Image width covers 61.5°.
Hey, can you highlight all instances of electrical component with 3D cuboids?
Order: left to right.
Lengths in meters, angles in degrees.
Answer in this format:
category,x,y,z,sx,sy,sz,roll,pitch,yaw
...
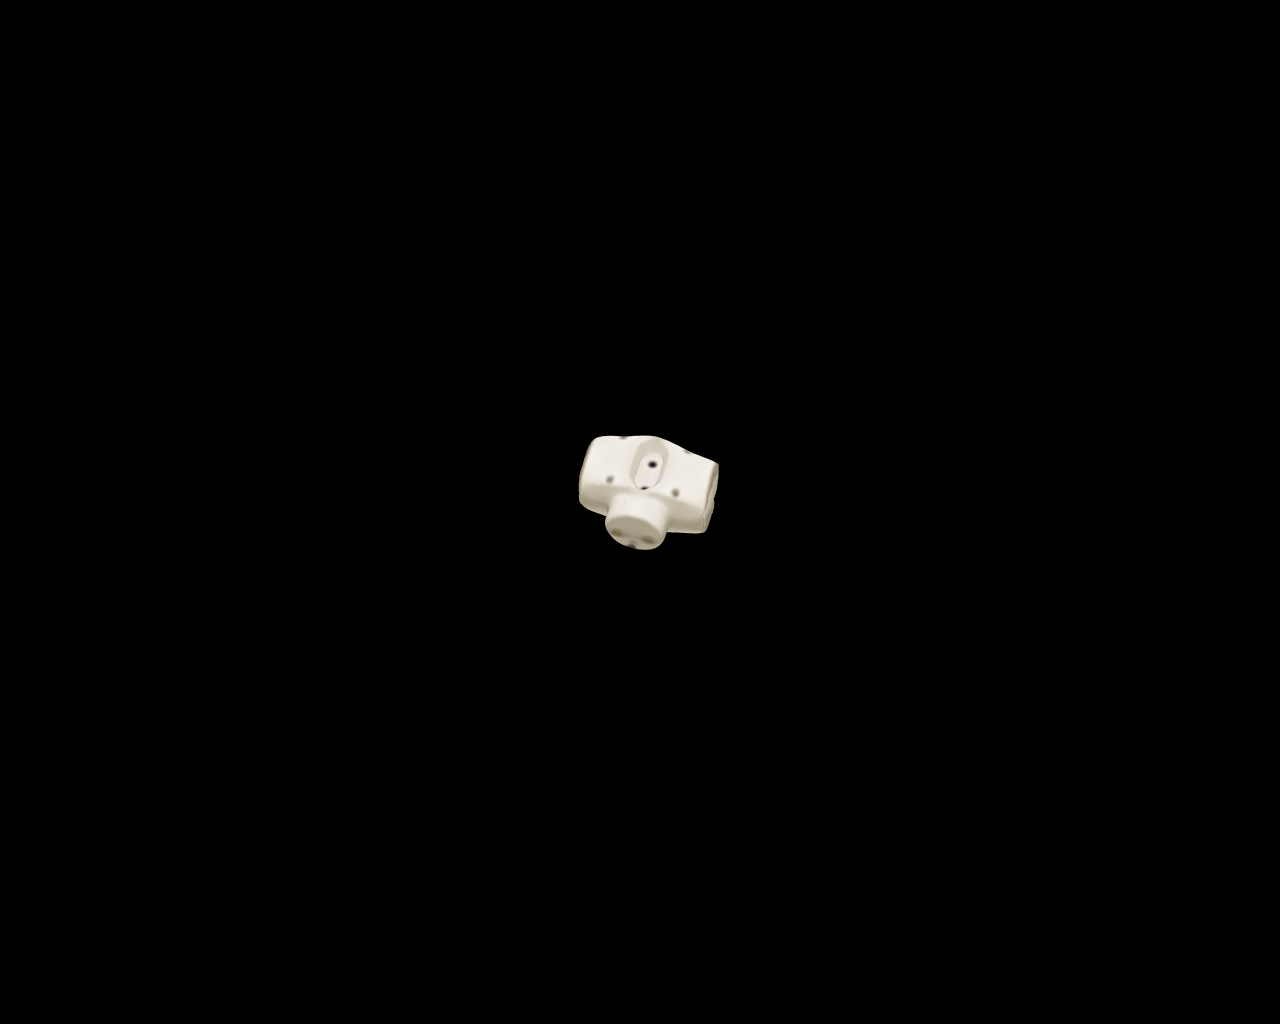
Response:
category,x,y,z,sx,sy,sz,roll,pitch,yaw
electrical component,0.001,-0.003,0.650,0.077,0.079,0.043,14,-32,9
